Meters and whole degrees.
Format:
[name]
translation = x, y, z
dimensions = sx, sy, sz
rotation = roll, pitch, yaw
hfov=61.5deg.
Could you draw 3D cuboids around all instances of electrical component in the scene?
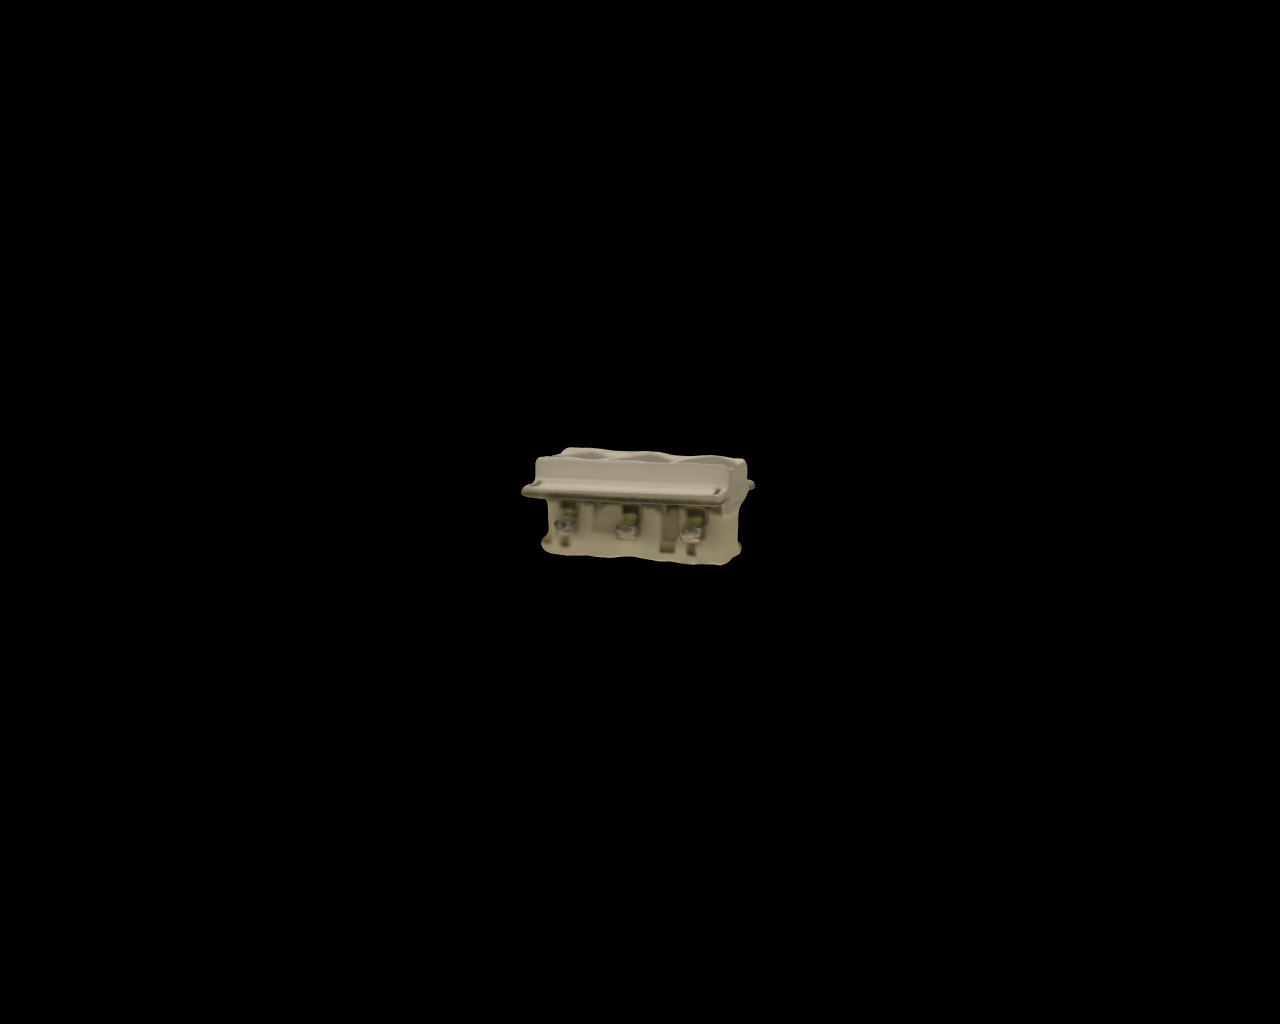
[electrical component]
translation = 0.001, -0.003, 0.650
dimensions = 0.121, 0.063, 0.079
rotation = 4, 12, 20
